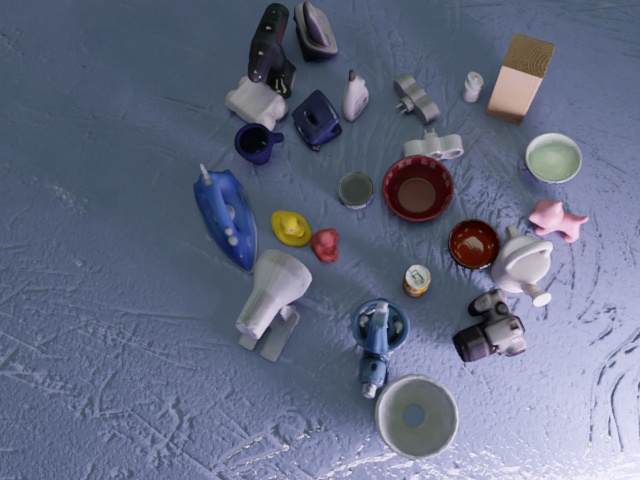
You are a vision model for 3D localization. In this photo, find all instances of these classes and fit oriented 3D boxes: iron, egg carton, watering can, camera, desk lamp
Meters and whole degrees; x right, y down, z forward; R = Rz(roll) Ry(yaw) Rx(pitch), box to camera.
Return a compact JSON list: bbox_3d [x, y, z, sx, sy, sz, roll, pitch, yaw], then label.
[{"bbox_3d":[-0.214,-0.052,1.306,0.118,0.141,0.258,-25,73,-1],"label":"iron"},{"bbox_3d":[-0.156,-0.337,1.421,0.150,0.069,0.107,37,81,14],"label":"egg carton"},{"bbox_3d":[0.426,0.048,1.184,0.101,0.194,0.172,-37,73,-5],"label":"watering can"},{"bbox_3d":[0.345,0.188,1.200,0.137,0.101,0.143,-22,73,-1],"label":"camera"},{"bbox_3d":[-0.102,0.140,1.201,0.117,0.214,0.203,24,78,12],"label":"desk lamp"}]

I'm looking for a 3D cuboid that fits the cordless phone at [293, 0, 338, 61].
[{"bbox_3d":[-0.019,-0.543,1.406,0.094,0.185,0.147,-20,73,0],"label":"cordless phone"}]

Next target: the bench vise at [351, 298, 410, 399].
[{"bbox_3d":[0.126,0.208,1.154,0.121,0.220,0.207,-8,73,4],"label":"bench vise"}]

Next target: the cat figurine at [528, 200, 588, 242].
[{"bbox_3d":[0.514,-0.050,1.243,0.127,0.118,0.067,11,75,9],"label":"cat figurine"}]

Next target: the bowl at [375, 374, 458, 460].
[{"bbox_3d":[0.197,0.362,1.178,0.167,0.075,0.167,-2,74,5],"label":"bowl"}]

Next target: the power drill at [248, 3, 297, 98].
[{"bbox_3d":[-0.113,-0.432,1.371,0.075,0.208,0.230,7,75,8],"label":"power drill"}]

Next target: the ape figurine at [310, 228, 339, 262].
[{"bbox_3d":[0.012,0.005,1.292,0.076,0.092,0.078,34,80,14],"label":"ape figurine"}]

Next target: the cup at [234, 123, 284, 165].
[{"bbox_3d":[-0.138,-0.224,1.372,0.117,0.095,0.091,-12,73,2],"label":"cup"}]

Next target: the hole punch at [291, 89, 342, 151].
[{"bbox_3d":[-0.010,-0.288,1.380,0.101,0.091,0.108,-33,73,-4],"label":"hole punch"}]

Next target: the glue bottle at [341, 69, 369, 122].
[{"bbox_3d":[0.080,-0.350,1.346,0.037,0.173,0.078,36,81,15],"label":"glue bottle"}]

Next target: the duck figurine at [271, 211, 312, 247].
[{"bbox_3d":[-0.071,-0.035,1.315,0.104,0.086,0.077,36,80,14],"label":"duck figurine"}]
